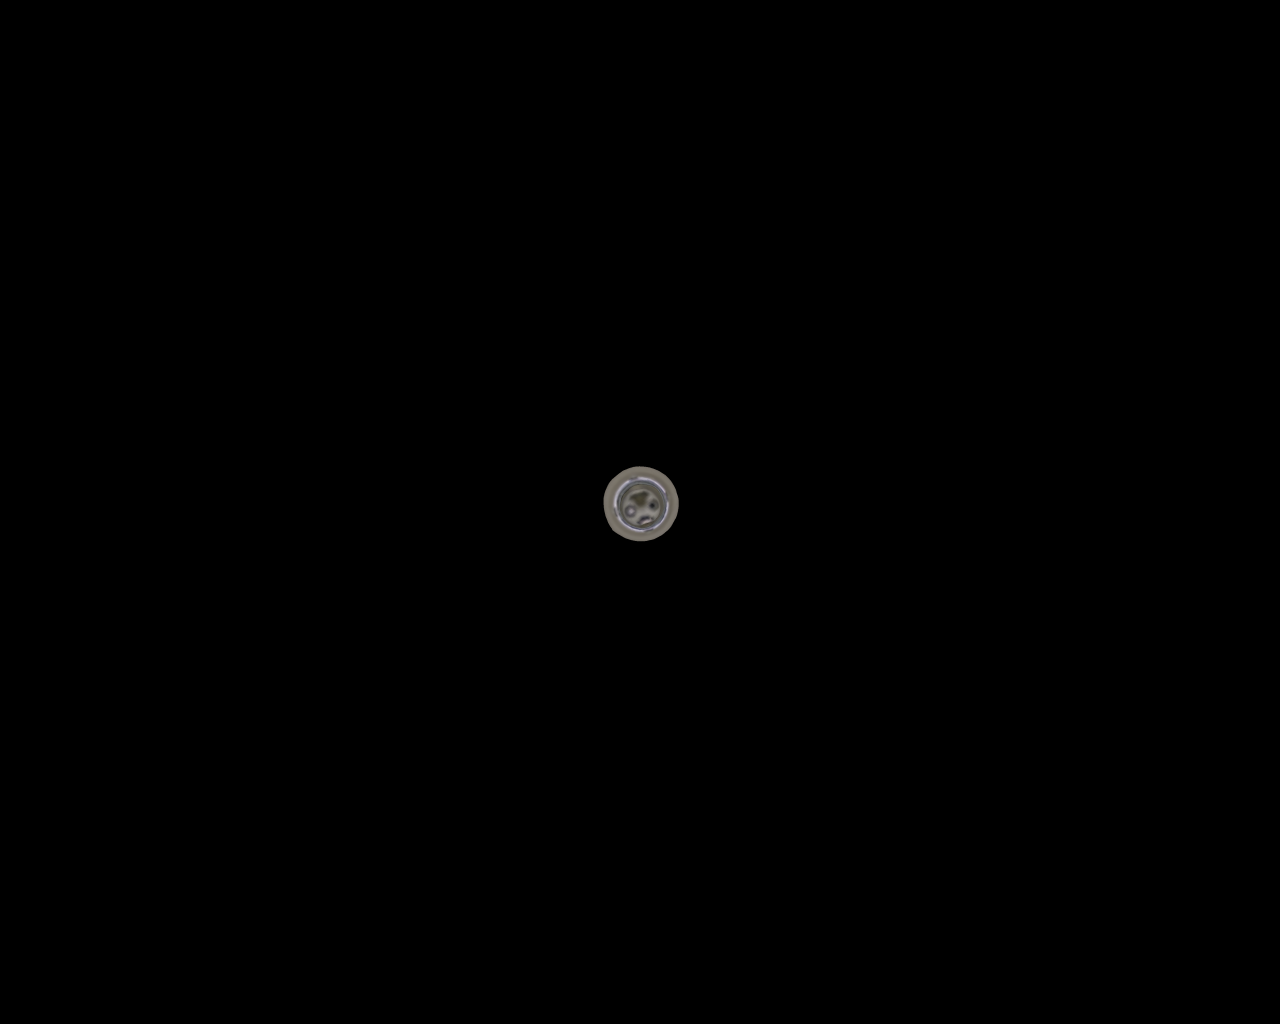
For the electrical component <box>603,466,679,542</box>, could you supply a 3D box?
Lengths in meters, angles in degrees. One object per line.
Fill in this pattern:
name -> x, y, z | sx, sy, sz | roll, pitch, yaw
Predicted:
electrical component -> 0.001, -0.003, 0.650 | 0.044, 0.044, 0.065 | 0, -4, 0
